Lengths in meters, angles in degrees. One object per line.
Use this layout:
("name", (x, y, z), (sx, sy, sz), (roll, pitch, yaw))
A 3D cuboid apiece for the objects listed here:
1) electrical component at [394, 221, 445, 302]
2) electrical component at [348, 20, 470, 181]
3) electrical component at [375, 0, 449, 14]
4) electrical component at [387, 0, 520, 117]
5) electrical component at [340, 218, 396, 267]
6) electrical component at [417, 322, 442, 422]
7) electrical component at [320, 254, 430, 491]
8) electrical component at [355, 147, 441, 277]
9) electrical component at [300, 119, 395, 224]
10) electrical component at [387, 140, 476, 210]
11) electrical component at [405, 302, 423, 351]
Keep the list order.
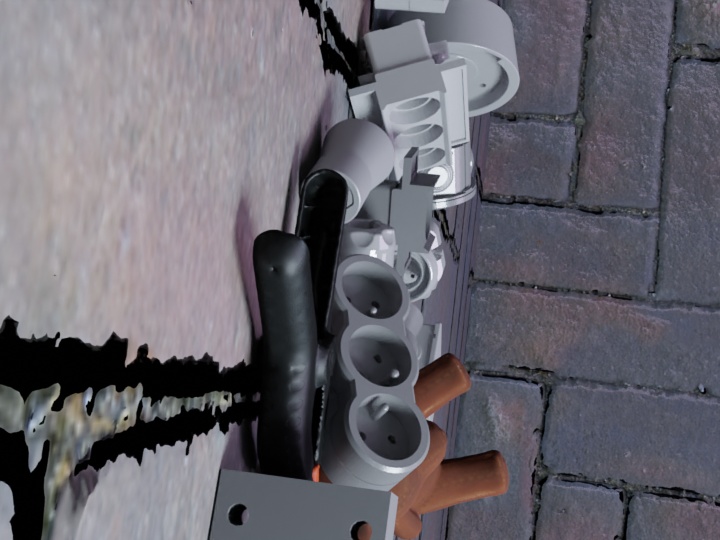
("electrical component", (0.038, -0.007, 0.887), (0.057, 0.058, 0.078), (-62, 142, -65))
("electrical component", (0.034, -0.120, 0.762), (0.121, 0.079, 0.063), (69, 6, -72))
("electrical component", (0.037, -0.216, 0.743), (0.089, 0.056, 0.050), (-71, 164, -56))
("electrical component", (0.069, -0.170, 0.834), (0.108, 0.108, 0.060), (75, 16, -67))
("electrical component", (0.000, 0.000, 0.696), (0.043, 0.043, 0.062), (-59, 154, -70))
("electrical component", (0.054, 0.111, 1.103), (0.099, 0.048, 0.099), (87, 13, -47))
("electrical component", (-0.004, 0.067, 0.626), (0.073, 0.052, 0.138), (129, -37, -48))
("electrical component", (0.020, -0.041, 0.727), (0.042, 0.064, 0.081), (-54, 149, -71))
("electrical component", (-0.009, -0.054, 0.612), (0.065, 0.044, 0.044), (-62, 157, -56))
("electrical component", (0.054, -0.082, 0.874), (0.080, 0.080, 0.051), (-66, 155, -64))
("electrical component", (0.028, 0.057, 0.911), (0.055, 0.045, 0.045), (-73, 166, -49))
